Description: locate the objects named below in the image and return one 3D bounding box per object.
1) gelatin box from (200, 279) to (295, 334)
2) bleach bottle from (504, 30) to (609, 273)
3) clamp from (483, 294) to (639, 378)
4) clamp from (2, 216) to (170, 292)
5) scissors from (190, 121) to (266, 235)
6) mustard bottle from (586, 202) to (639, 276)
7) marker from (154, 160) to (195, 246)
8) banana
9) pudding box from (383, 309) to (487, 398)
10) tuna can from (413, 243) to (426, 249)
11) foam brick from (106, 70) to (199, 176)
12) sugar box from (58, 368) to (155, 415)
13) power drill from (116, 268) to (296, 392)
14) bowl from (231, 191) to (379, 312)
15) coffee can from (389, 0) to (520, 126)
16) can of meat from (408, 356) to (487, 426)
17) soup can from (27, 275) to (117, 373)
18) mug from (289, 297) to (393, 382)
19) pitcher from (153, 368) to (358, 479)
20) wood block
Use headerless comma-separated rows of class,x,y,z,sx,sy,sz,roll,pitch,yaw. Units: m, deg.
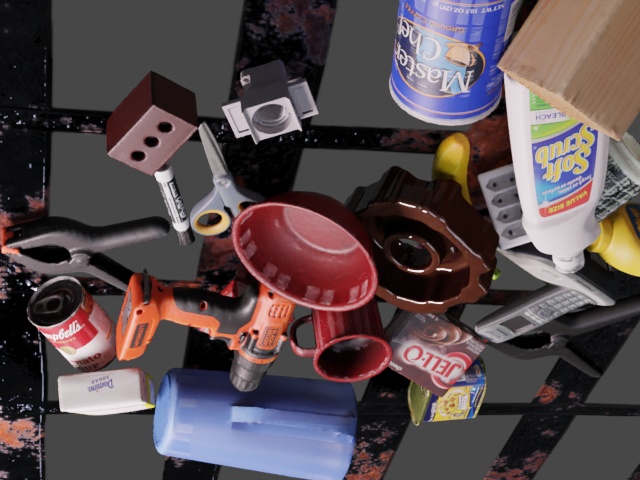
gelatin box,-0.087,0.090,1.258,0.089,0.030,0.073,25,129,-33
bleach bottle,0.239,-0.082,1.033,0.102,0.068,0.251,-11,119,5
clamp,0.307,0.113,1.351,0.209,0.036,0.165,9,136,-19
clamp,-0.252,0.016,1.138,0.171,0.039,0.120,3,134,-15
scissors,-0.112,-0.053,1.075,0.096,0.016,0.201,-18,149,16
mustard bottle,0.369,0.000,1.189,0.191,0.096,0.058,6,137,-16
marker,-0.151,-0.036,1.111,0.020,0.020,0.121,-10,139,1
banana,0.149,-0.044,1.125,0.037,0.070,0.197,-46,134,-24
pudding box,0.133,0.130,1.303,0.113,0.039,0.090,32,105,-21
tuna can,0.136,0.038,1.236,0.086,0.034,0.086,-5,139,-5
foam brick,-0.158,-0.109,1.001,0.052,0.051,0.078,25,129,-34
sugar box,-0.248,0.179,1.260,0.093,0.048,0.176,-6,168,-6
power drill,-0.130,0.103,1.199,0.187,0.057,0.185,5,132,-20
bowl,-0.007,0.001,1.096,0.162,0.055,0.162,18,143,14
coffee can,0.117,-0.185,0.926,0.102,0.103,0.140,-4,139,-6
can of meat,0.168,0.197,1.407,0.084,0.057,0.102,-3,139,-11
soup can,-0.274,0.096,1.202,0.068,0.068,0.102,-17,139,9
mug,0.022,0.110,1.260,0.117,0.081,0.093,-7,139,-3
pitcher,-0.078,0.227,1.339,0.242,0.145,0.149,10,121,-17
wood block,0.253,-0.200,0.879,0.090,0.090,0.206,27,99,-34
